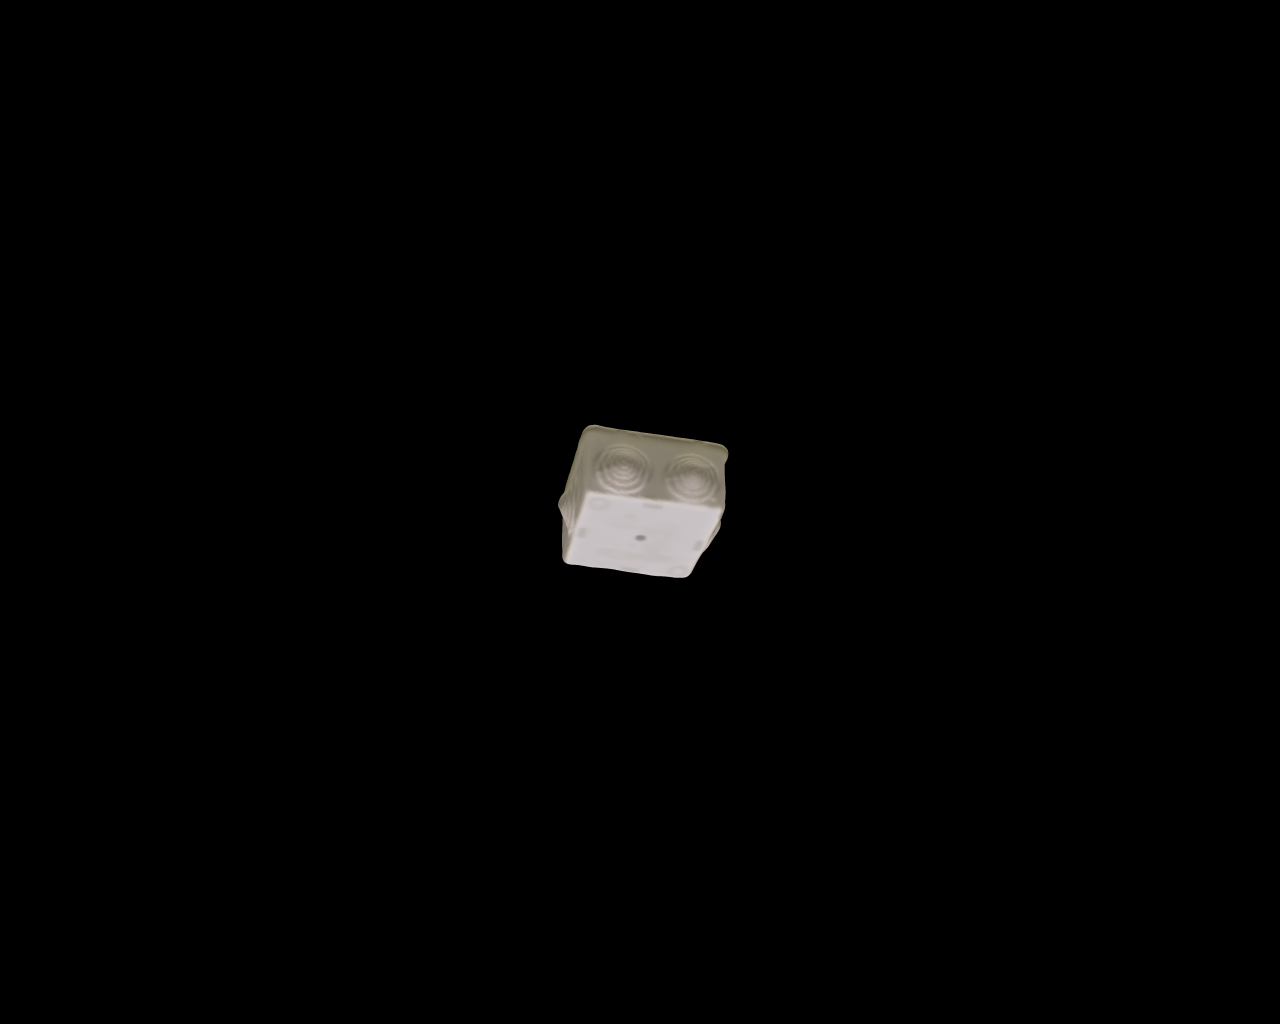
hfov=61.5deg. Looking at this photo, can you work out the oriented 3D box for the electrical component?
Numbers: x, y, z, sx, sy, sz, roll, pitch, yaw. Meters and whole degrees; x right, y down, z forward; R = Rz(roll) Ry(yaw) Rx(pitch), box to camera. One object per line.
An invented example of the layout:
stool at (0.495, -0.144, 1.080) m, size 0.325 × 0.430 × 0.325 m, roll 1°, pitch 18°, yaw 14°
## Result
electrical component at (0.001, -0.003, 0.650) m, size 0.100 × 0.048 × 0.099 m, roll 8°, pitch -35°, yaw -11°
